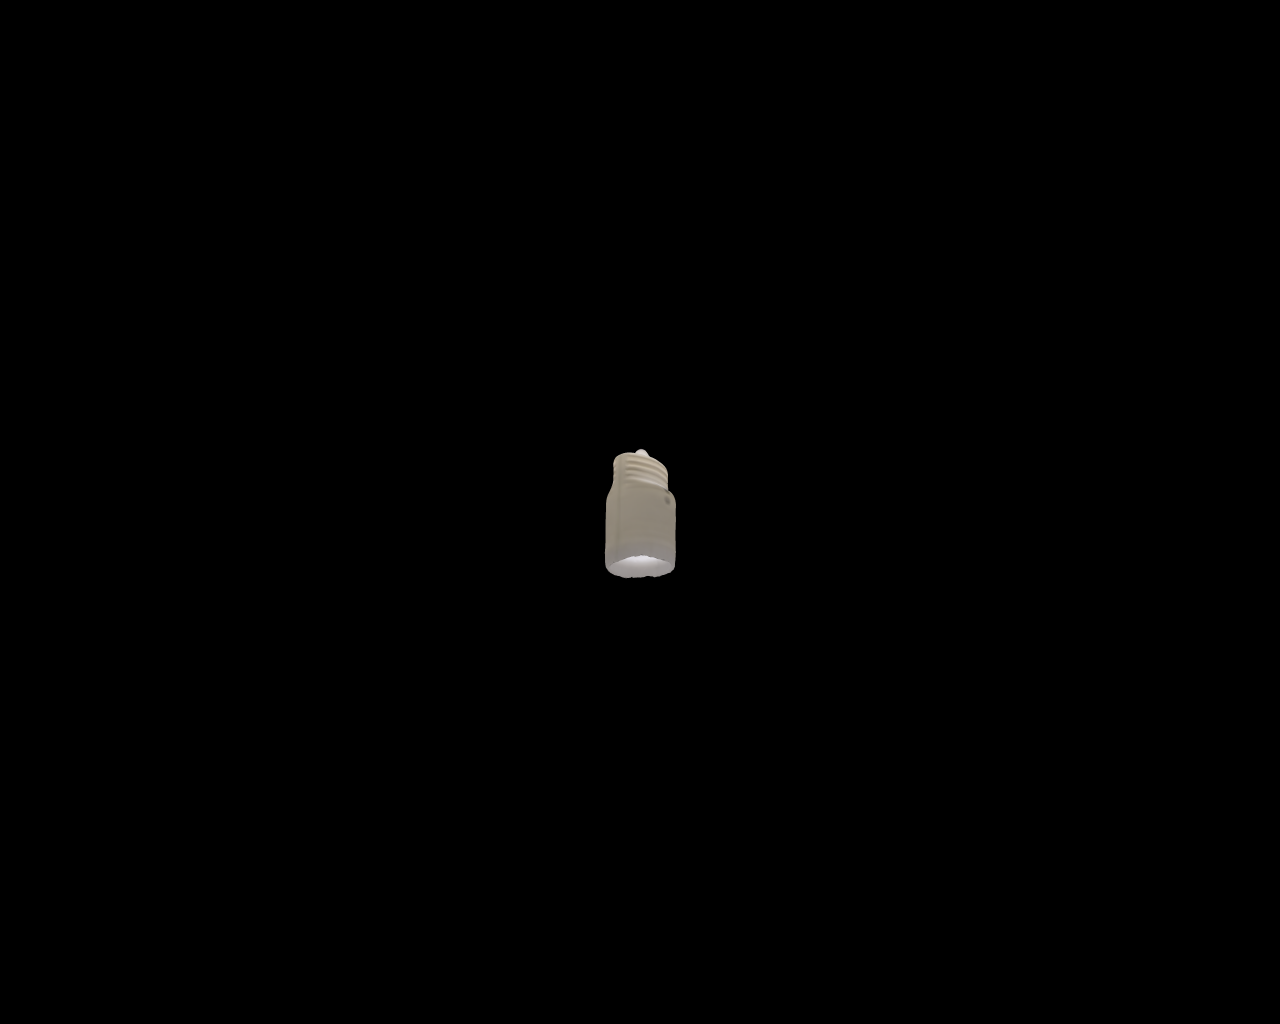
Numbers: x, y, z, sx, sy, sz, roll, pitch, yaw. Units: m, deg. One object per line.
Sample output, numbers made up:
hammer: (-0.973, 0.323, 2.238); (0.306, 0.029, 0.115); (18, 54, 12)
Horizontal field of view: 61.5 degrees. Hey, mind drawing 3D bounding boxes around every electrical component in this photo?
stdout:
electrical component: (0.001, -0.003, 0.650); (0.043, 0.081, 0.043); (0, -22, 0)
